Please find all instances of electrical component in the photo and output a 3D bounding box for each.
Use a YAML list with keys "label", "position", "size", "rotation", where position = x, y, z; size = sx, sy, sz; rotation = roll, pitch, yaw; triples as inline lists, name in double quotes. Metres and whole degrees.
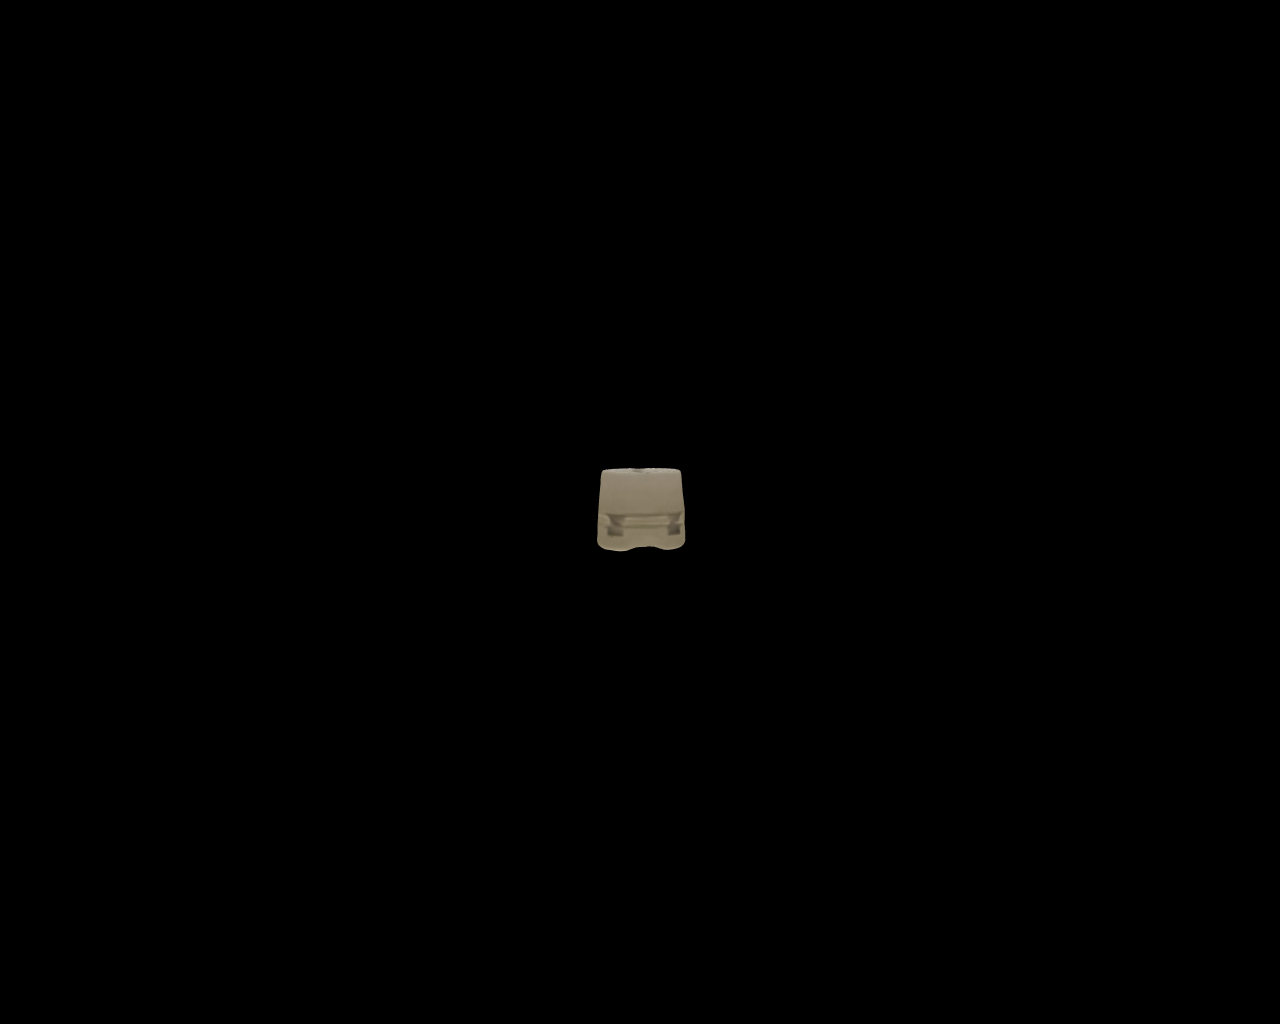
- label: "electrical component"
  position: [0.001, -0.003, 0.650]
  size: [0.055, 0.047, 0.055]
  rotation: [0, 5, 0]
